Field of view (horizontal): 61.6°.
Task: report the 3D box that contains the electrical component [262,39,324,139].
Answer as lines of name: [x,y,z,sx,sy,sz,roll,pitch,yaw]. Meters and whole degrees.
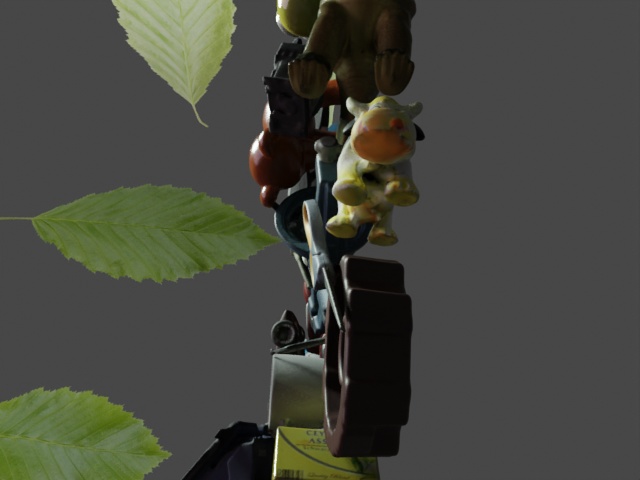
electrical component: [-0.022,-0.176,0.594,0.074,0.048,0.119,89,-163,-46]

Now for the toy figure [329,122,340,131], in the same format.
toy figure: [0.040,-0.162,0.901,0.155,0.058,0.064,-102,10,-65]

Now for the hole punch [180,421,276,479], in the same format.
hole punch: [-0.081,0.258,0.562,0.116,0.092,0.142,-52,-28,-9]

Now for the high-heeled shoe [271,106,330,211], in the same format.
high-heeled shoe: [-0.007,-0.114,0.899,0.145,0.086,0.248,36,-105,-48]

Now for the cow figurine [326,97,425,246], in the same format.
cow figurine: [0.049,-0.069,0.449,0.167,0.068,0.098,100,179,-63]

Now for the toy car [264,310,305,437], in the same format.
toy car: [-0.047,0.202,0.768,0.089,0.053,0.202,57,-141,-73]

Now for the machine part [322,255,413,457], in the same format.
machine part: [0.037,0.097,0.462,0.179,0.056,0.179,-174,89,-86]

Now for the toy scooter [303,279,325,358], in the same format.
toy scooter: [0.014,0.113,0.760,0.135,0.075,0.184,96,173,-64]

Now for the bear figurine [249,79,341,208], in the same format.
bear figurine: [-0.025,-0.132,0.711,0.196,0.132,0.120,-96,5,-57]

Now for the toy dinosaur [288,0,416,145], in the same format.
toy dinosaur: [0.045,-0.214,0.513,0.470,0.105,0.199,104,-179,-45]

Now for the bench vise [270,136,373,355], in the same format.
bench vise: [0.009,-0.002,0.620,0.240,0.129,0.224,92,178,-47]

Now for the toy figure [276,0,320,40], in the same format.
toy figure: [-0.012,-0.321,0.627,0.089,0.082,0.180,41,-124,-71]

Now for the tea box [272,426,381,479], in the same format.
tea box: [-0.002,0.268,0.513,0.068,0.098,0.169,-93,10,-69]

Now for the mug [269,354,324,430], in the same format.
mug: [-0.003,0.178,0.597,0.110,0.107,0.080,-98,11,-58]

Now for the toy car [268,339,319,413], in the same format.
toy car: [-0.009,0.237,0.856,0.103,0.109,0.161,-34,34,57]
